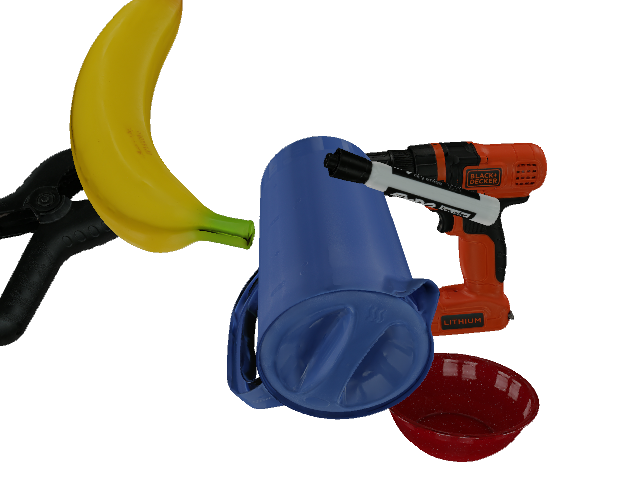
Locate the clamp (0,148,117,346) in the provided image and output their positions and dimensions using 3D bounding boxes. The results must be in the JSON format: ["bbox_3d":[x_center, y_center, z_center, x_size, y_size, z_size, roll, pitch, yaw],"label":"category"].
[{"bbox_3d":[-0.186,-0.016,0.692,0.120,0.039,0.171,33,55,18],"label":"clamp"}]

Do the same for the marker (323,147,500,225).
[{"bbox_3d":[0.058,-0.034,0.678,0.121,0.020,0.020,16,-6,-19],"label":"marker"}]

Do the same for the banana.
[{"bbox_3d":[-0.085,-0.058,0.508,0.069,0.198,0.037,-5,-43,-16],"label":"banana"}]

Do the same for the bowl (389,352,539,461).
[{"bbox_3d":[0.139,0.177,1.088,0.162,0.055,0.162,2,24,-1],"label":"bowl"}]

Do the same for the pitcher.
[{"bbox_3d":[0.000,0.024,0.884,0.149,0.145,0.243,3,36,-8],"label":"pitcher"}]

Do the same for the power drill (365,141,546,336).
[{"bbox_3d":[0.117,-0.002,1.009,0.184,0.188,0.057,-3,25,-8],"label":"power drill"}]
